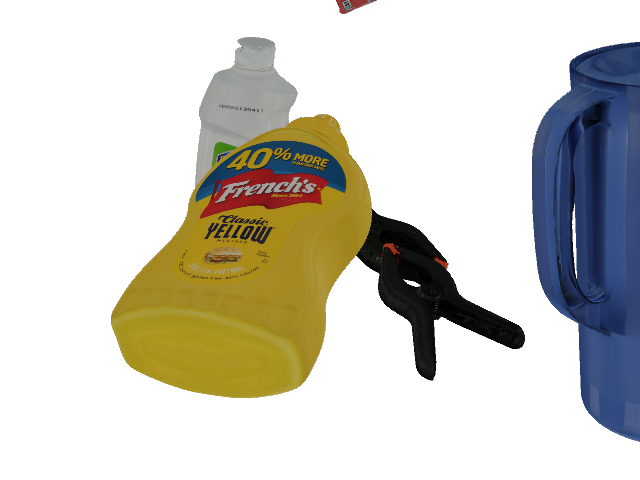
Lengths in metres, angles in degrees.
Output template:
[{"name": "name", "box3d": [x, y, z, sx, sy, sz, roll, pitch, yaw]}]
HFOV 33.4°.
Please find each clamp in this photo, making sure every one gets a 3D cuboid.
[{"name": "clamp", "box3d": [0.120, 0.063, 1.055, 0.120, 0.039, 0.171, -4, 44, -25]}, {"name": "clamp", "box3d": [0.050, -0.004, 1.264, 0.210, 0.036, 0.164, 33, 40, 24]}]

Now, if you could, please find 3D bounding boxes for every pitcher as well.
[{"name": "pitcher", "box3d": [0.211, 0.003, 0.663, 0.149, 0.243, 0.144, 3, 22, 16]}]

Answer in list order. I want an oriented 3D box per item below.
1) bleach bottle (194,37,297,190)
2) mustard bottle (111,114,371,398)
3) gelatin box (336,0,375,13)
[{"name": "bleach bottle", "box3d": [-0.052, -0.039, 0.875, 0.102, 0.251, 0.068, 5, 25, -1]}, {"name": "mustard bottle", "box3d": [-0.025, -0.006, 0.553, 0.096, 0.058, 0.191, 3, 40, 20]}, {"name": "gelatin box", "box3d": [0.044, -0.238, 0.882, 0.089, 0.073, 0.030, -18, 29, 15]}]
